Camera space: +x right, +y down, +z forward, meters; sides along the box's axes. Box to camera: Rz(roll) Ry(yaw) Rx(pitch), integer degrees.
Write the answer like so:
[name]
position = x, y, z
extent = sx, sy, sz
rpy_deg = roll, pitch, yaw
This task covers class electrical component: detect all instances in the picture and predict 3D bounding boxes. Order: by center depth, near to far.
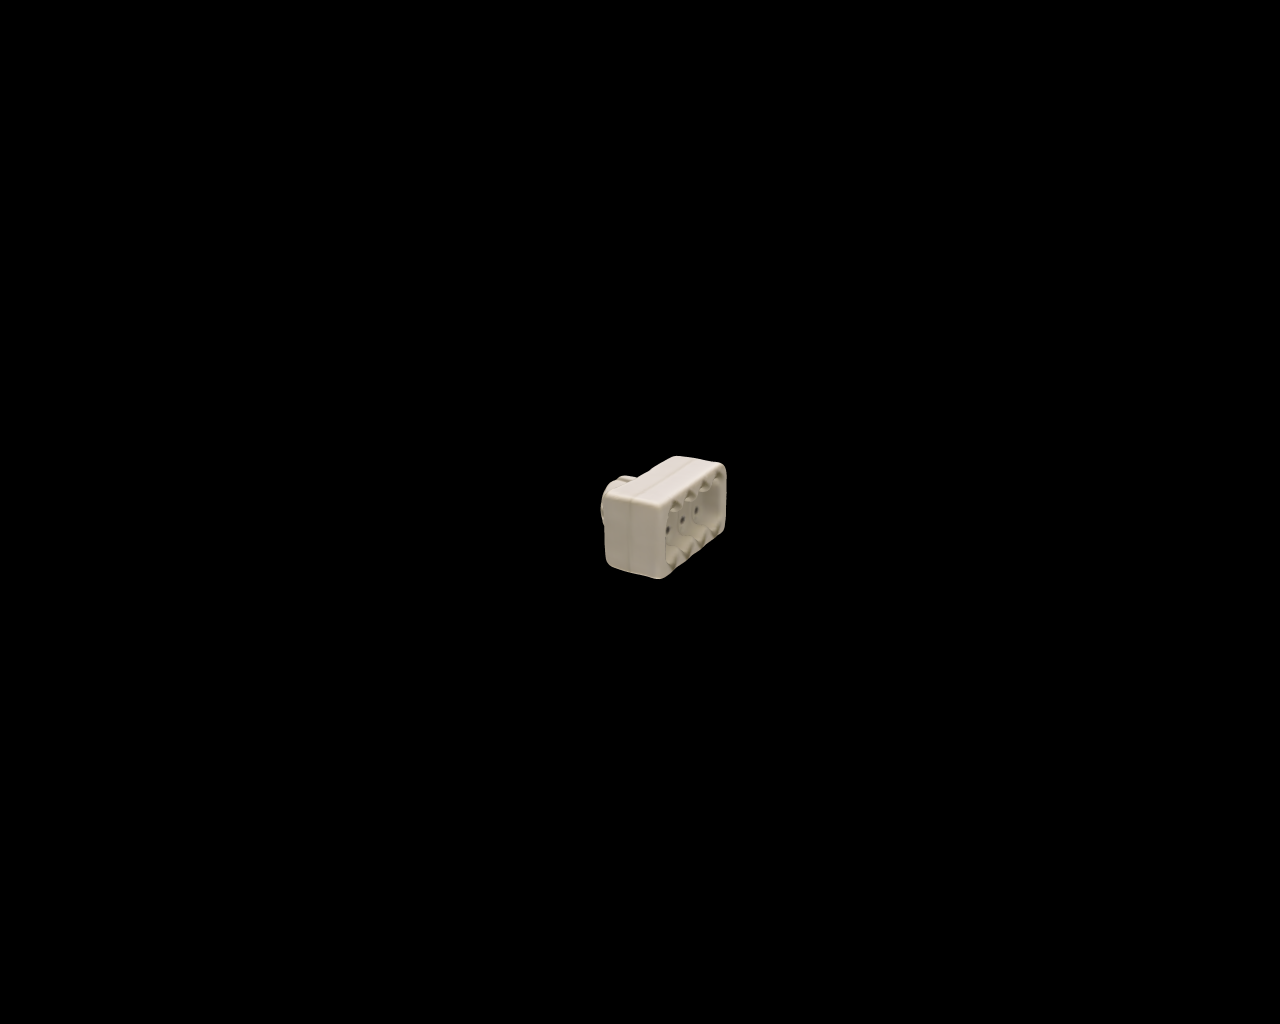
[electrical component]
position = 0.001, -0.003, 0.650
extent = 0.076, 0.047, 0.083
rpy_deg = 13, 26, 29
